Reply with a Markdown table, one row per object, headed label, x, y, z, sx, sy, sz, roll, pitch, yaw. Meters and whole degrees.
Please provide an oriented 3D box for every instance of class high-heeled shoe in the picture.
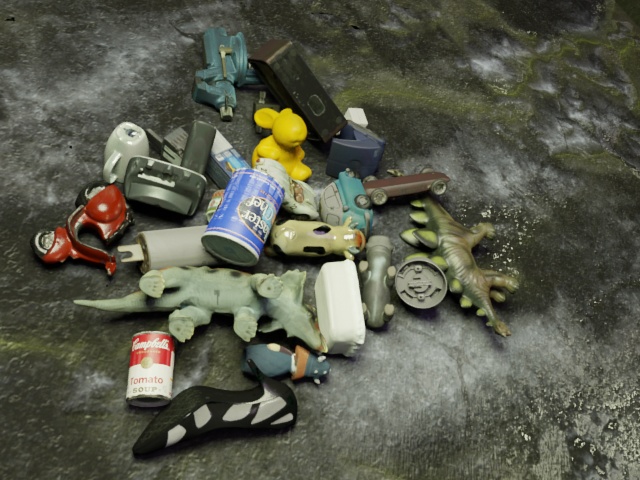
| label | x | y | z | sx | sy | sz | roll | pitch | yaw |
| --- | --- | --- | --- | --- | --- | --- | --- | --- | --- |
| high-heeled shoe | -0.156 | 0.296 | 0.854 | 0.249 | 0.086 | 0.145 | -32 | 108 | -17 |

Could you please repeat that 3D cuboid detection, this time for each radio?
| label | x | y | z | sx | sy | sz | roll | pitch | yaw |
| --- | --- | --- | --- | --- | --- | --- | --- | --- | --- |
| radio | -0.045 | -0.313 | 1.146 | 0.073 | 0.131 | 0.229 | -44 | 118 | -5 |

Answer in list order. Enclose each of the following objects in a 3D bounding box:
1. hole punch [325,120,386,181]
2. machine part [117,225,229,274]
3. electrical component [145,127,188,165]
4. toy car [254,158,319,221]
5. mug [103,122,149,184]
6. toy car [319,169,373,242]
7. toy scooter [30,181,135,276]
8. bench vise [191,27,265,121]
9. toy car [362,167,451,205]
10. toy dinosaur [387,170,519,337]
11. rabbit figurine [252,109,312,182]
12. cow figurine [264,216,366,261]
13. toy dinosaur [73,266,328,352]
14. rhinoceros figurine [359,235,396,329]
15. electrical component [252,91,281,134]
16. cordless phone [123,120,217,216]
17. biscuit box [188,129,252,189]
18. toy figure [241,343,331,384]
| label | x | y | z | sx | sy | sz | roll | pitch | yaw |
| --- | --- | --- | --- | --- | --- | --- | --- | --- | --- |
| hole punch | 0.077 | -0.189 | 1.203 | 0.116 | 0.142 | 0.092 | 27 | 50 | 11 |
| machine part | -0.234 | 0.015 | 0.960 | 0.243 | 0.079 | 0.079 | -6 | 63 | -35 |
| electrical component | -0.290 | -0.183 | 1.072 | 0.119 | 0.074 | 0.048 | 39 | 54 | 7 |
| toy car | -0.066 | -0.096 | 1.070 | 0.201 | 0.056 | 0.073 | 33 | 43 | -54 |
| mug | -0.368 | -0.161 | 1.002 | 0.081 | 0.107 | 0.109 | 34 | 51 | 1 |
| toy car | 0.049 | -0.072 | 1.134 | 0.103 | 0.109 | 0.162 | -11 | 54 | -9 |
| toy scooter | -0.383 | -0.011 | 0.924 | 0.135 | 0.075 | 0.184 | 34 | 56 | -2 |
| bench vise | -0.169 | -0.376 | 1.219 | 0.241 | 0.128 | 0.224 | -5 | 65 | -21 |
| toy car | 0.189 | -0.117 | 1.196 | 0.202 | 0.053 | 0.089 | -9 | 26 | -9 |
| toy dinosaur | 0.285 | 0.013 | 1.182 | 0.198 | 0.105 | 0.472 | -4 | 51 | -21 |
| rabbit figurine | -0.072 | -0.203 | 1.117 | 0.122 | 0.173 | 0.162 | -4 | 66 | -21 |
| cow figurine | -0.002 | -0.003 | 1.044 | 0.195 | 0.127 | 0.085 | 4 | 85 | -21 |
| toy dinosaur | -0.177 | 0.097 | 0.914 | 0.405 | 0.192 | 0.131 | 9 | 90 | -2 |
| rhinoceros figurine | 0.117 | 0.079 | 1.065 | 0.073 | 0.112 | 0.190 | 0 | 70 | 11 |
| electrical component | -0.119 | -0.285 | 1.203 | 0.063 | 0.093 | 0.021 | -4 | 25 | -26 |
| cordless phone | -0.274 | -0.145 | 0.995 | 0.146 | 0.089 | 0.184 | 17 | 90 | -14 |
| biscuit box | -0.189 | -0.145 | 1.098 | 0.059 | 0.062 | 0.203 | -35 | 78 | -36 |
| toy figure | -0.057 | 0.211 | 0.933 | 0.154 | 0.064 | 0.058 | 8 | 49 | -18 |
